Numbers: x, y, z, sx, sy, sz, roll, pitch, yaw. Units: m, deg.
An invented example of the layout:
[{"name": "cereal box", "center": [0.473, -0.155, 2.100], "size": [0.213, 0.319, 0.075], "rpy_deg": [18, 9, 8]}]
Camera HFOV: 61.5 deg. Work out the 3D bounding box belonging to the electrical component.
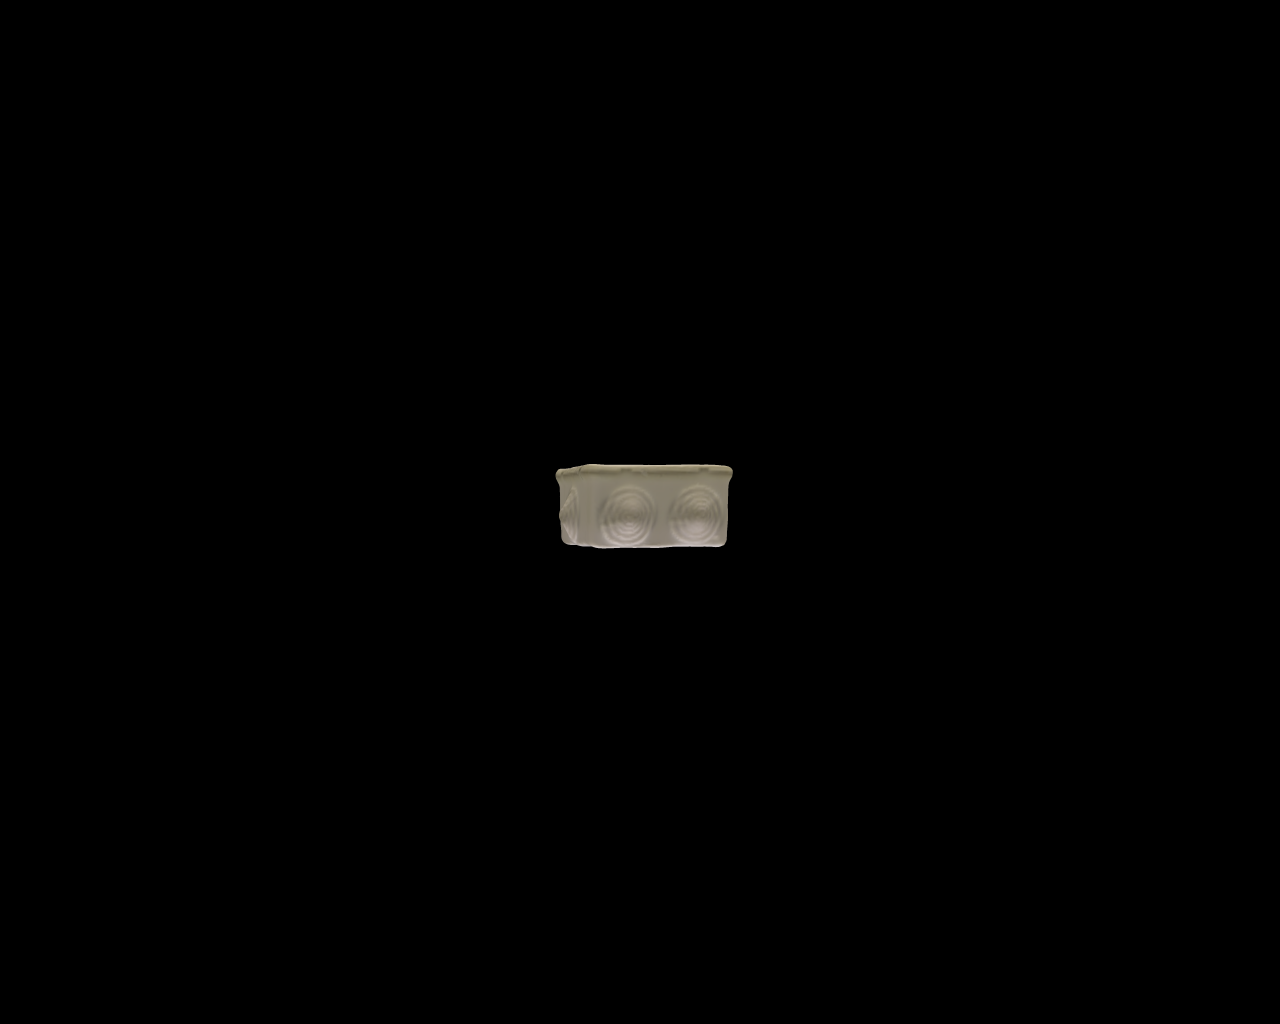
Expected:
[{"name": "electrical component", "center": [0.001, -0.003, 0.650], "size": [0.100, 0.048, 0.099], "rpy_deg": [0, 0, -17]}]
